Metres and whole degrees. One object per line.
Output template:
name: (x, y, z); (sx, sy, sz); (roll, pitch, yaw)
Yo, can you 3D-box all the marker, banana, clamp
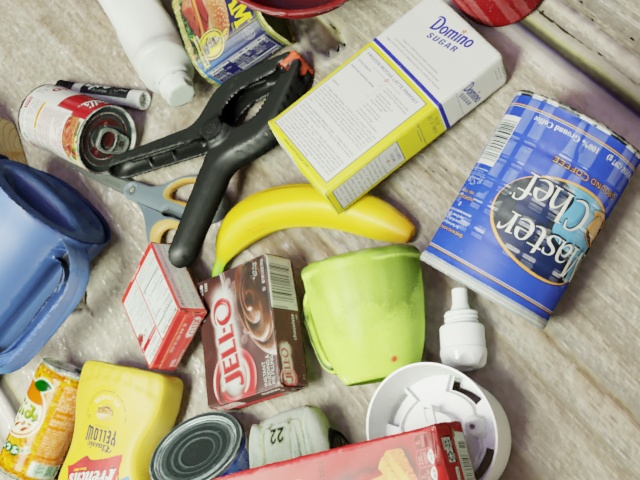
marker: (-0.219, -0.145, 1.060); (0.121, 0.020, 0.020); (12, 83, 32)
banana: (-0.015, -0.015, 0.899); (0.198, 0.037, 0.069); (-12, 105, 29)
clamp: (-0.086, -0.080, 0.940); (0.210, 0.036, 0.165); (-38, 48, 7)

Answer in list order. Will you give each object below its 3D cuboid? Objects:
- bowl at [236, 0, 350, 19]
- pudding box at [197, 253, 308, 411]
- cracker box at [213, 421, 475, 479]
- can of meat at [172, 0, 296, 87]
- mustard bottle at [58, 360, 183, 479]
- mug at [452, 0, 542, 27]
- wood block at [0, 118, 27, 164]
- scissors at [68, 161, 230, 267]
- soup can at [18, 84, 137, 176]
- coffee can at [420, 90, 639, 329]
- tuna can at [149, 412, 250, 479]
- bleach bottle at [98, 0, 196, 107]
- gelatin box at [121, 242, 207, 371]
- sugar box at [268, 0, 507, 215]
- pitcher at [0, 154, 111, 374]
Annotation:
bowl: (-0.018, -0.247, 0.909); (0.162, 0.055, 0.162); (-2, 69, 4)
pudding box: (-0.057, 0.078, 0.884); (0.090, 0.039, 0.113); (-23, 64, 39)
cracker box: (0.010, 0.228, 0.734); (0.214, 0.072, 0.164); (-18, 74, 19)
can of meat: (-0.080, -0.202, 0.976); (0.084, 0.057, 0.102); (-30, 63, 22)
mustard bottle: (-0.181, 0.205, 0.920); (0.096, 0.058, 0.191); (7, 81, 29)
mug: (0.126, -0.227, 0.848); (0.093, 0.081, 0.117); (-51, 59, 8)
wood block: (-0.407, -0.042, 1.098); (0.206, 0.090, 0.090); (-33, 64, 18)
scissors: (-0.173, -0.026, 1.002); (0.202, 0.016, 0.096); (6, 77, 31)
soup can: (-0.234, -0.107, 1.026); (0.102, 0.068, 0.068); (22, 88, 38)
coffee can: (0.151, -0.021, 0.766); (0.103, 0.102, 0.140); (31, 93, 32)
tuna can: (-0.094, 0.181, 0.865); (0.086, 0.033, 0.086); (-19, 32, 12)
bleach bottle: (-0.181, -0.230, 1.013); (0.068, 0.102, 0.251); (-29, 62, 0)
gelatin box: (-0.136, 0.058, 0.930); (0.073, 0.030, 0.089); (-60, 43, 30)
sugar box: (0.054, -0.111, 0.859); (0.176, 0.048, 0.093); (-37, 60, -2)
pitcher: (-0.311, 0.055, 0.996); (0.145, 0.149, 0.243); (37, 102, -7)
